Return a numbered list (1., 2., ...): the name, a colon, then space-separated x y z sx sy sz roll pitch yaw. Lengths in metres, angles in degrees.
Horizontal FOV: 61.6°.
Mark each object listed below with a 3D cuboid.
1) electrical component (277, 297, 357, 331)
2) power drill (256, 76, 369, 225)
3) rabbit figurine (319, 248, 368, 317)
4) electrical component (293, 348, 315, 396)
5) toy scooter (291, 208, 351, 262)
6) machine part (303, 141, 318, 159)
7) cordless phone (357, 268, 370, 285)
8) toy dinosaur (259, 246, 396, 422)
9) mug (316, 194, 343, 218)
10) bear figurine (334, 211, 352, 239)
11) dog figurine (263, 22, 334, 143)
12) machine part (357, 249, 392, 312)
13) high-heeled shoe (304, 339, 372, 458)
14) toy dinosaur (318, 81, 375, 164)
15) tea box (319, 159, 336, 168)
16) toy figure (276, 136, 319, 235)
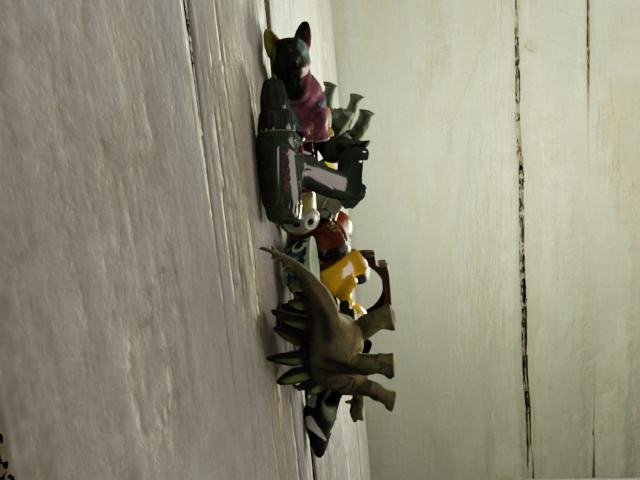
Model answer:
1. electrical component: -0.001 0.144 0.952 0.114 0.134 0.058 63 23 -68
2. power drill: -0.013 -0.137 0.891 0.207 0.086 0.232 6 85 -46
3. rabbit figurine: 0.043 0.123 1.086 0.162 0.122 0.173 -49 118 -48
4. electrical component: -0.018 0.244 1.023 0.078 0.045 0.102 -41 133 -47
5. toy scooter: -0.012 -0.025 1.078 0.184 0.075 0.135 -4 -75 62
6. machine part: -0.038 -0.229 1.215 0.179 0.056 0.179 -5 91 -85
7. cordless phone: 0.079 0.137 1.587 0.089 0.147 0.184 -24 108 -74
8. toy dinosaur: 0.020 0.167 0.835 0.105 0.199 0.470 -86 170 -46
9. mug: -0.002 -0.110 1.159 0.109 0.107 0.080 -50 155 -12
10. bear figurine: 0.001 -0.004 1.278 0.196 0.132 0.120 -44 131 -58
11. dog figurine: -0.042 -0.288 1.012 0.191 0.109 0.219 -70 152 -72
12. machine part: 0.089 0.131 1.442 0.087 0.201 0.201 -79 163 -74
13. high-heeled shoe: 0.047 0.318 1.113 0.086 0.145 0.248 25 58 -48
14. toy dinosaur: 0.042 -0.259 1.329 0.405 0.131 0.192 -94 -159 -56
15. tea box: 0.014 -0.165 1.441 0.098 0.068 0.170 60 10 -11
16. toy figure: -0.043 -0.097 0.980 0.089 0.082 0.180 -62 145 -74
